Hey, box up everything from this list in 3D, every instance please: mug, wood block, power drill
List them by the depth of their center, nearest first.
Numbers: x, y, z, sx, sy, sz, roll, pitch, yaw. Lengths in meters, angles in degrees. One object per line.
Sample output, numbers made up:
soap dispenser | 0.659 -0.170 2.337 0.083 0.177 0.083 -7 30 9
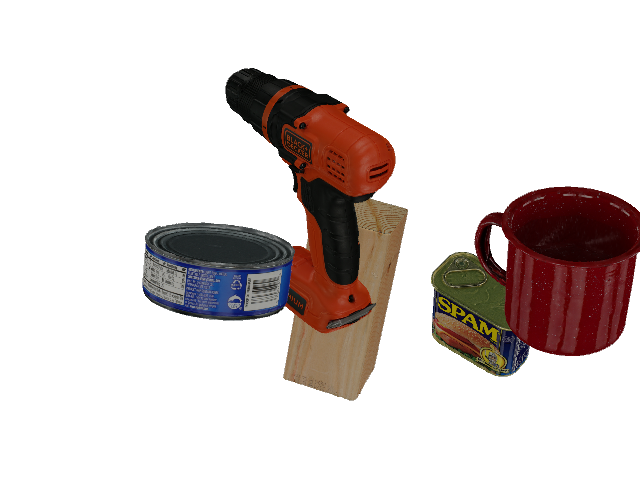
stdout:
mug | 0.155 0.019 0.716 0.117 0.081 0.093 20 41 30
power drill | -0.015 -0.033 0.859 0.057 0.188 0.185 -23 40 -29
wood block | 0.028 0.061 1.196 0.090 0.206 0.090 16 23 12

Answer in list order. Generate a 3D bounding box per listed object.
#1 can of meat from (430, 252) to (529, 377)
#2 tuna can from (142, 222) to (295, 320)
can of meat | 0.154 0.073 1.015 0.102 0.084 0.057 31 57 27
tuna can | -0.059 0.017 0.613 0.086 0.034 0.086 7 15 -2
